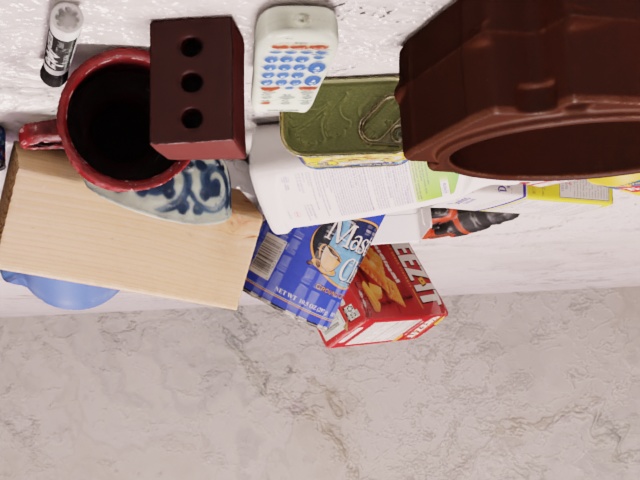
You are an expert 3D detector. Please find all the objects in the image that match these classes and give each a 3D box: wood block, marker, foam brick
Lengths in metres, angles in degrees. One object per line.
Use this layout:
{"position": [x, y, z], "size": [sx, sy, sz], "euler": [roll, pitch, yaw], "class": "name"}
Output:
{"position": [-0.166, -0.012, 0.914], "size": [0.205, 0.091, 0.090], "euler": [11, -165, -21], "class": "wood block"}
{"position": [-0.161, -0.118, 0.660], "size": [0.020, 0.020, 0.121], "euler": [1, 173, -17], "class": "marker"}
{"position": [-0.075, -0.091, 0.658], "size": [0.053, 0.078, 0.051], "euler": [-2, 174, 4], "class": "foam brick"}

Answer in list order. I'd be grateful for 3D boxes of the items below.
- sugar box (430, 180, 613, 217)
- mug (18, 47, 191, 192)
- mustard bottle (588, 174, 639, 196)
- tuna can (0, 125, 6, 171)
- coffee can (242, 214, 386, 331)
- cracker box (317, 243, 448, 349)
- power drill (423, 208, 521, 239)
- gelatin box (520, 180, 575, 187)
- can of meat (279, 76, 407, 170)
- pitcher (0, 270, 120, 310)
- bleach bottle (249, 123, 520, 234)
{"position": [0.209, -0.056, 1.123], "size": [0.176, 0.048, 0.093], "euler": [6, 170, -25], "class": "sugar box"}
{"position": [-0.144, -0.074, 0.721], "size": [0.117, 0.093, 0.082], "euler": [-11, 180, -15], "class": "mug"}
{"position": [0.293, -0.072, 0.961], "size": [0.096, 0.058, 0.191], "euler": [-10, 168, 42], "class": "mustard bottle"}
{"position": [-0.303, -0.077, 0.881], "size": [0.086, 0.034, 0.086], "euler": [-1, 173, 0], "class": "tuna can"}
{"position": [-0.007, 0.001, 1.015], "size": [0.103, 0.140, 0.103], "euler": [27, -179, -1], "class": "coffee can"}
{"position": [0.051, 0.040, 1.298], "size": [0.072, 0.164, 0.213], "euler": [-37, 160, 27], "class": "cracker box"}
{"position": [0.113, -0.034, 1.214], "size": [0.187, 0.057, 0.185], "euler": [6, 166, -41], "class": "power drill"}
{"position": [0.209, -0.075, 1.018], "size": [0.089, 0.030, 0.073], "euler": [8, 169, -35], "class": "gelatin box"}
{"position": [0.025, -0.085, 0.808], "size": [0.102, 0.057, 0.084], "euler": [-2, 175, 6], "class": "can of meat"}
{"position": [-0.239, -0.013, 1.081], "size": [0.145, 0.149, 0.243], "euler": [26, 165, -7], "class": "pitcher"}
{"position": [0.073, -0.063, 0.896], "size": [0.251, 0.068, 0.102], "euler": [-5, 143, 12], "class": "bleach bottle"}
